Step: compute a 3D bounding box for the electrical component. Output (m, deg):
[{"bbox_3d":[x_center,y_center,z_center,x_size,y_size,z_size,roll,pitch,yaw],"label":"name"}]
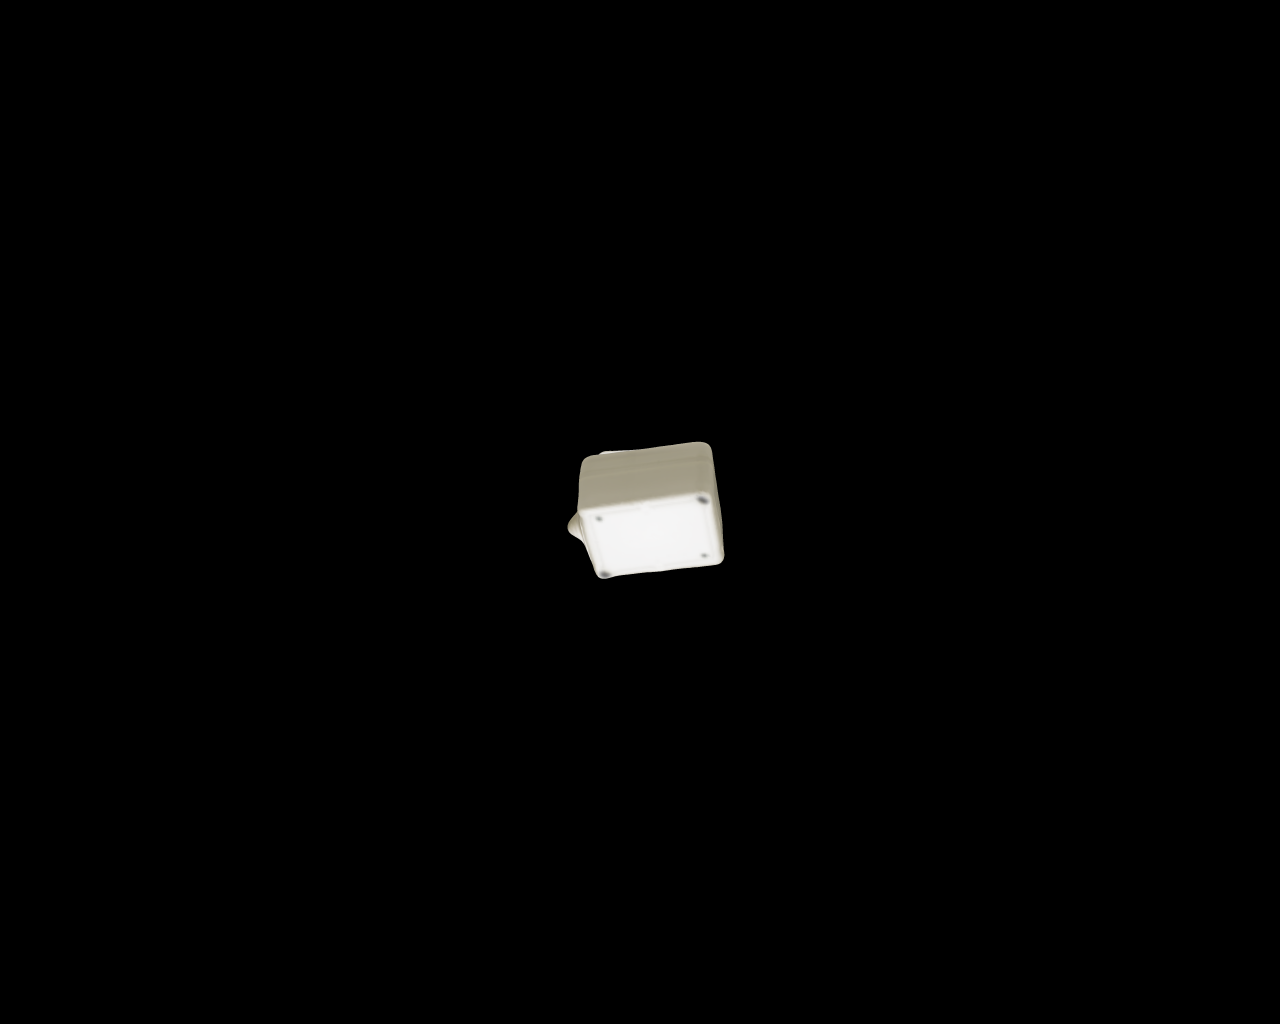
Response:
[{"bbox_3d":[0.001,-0.003,0.650,0.096,0.061,0.061,-7,40,6],"label":"electrical component"}]
